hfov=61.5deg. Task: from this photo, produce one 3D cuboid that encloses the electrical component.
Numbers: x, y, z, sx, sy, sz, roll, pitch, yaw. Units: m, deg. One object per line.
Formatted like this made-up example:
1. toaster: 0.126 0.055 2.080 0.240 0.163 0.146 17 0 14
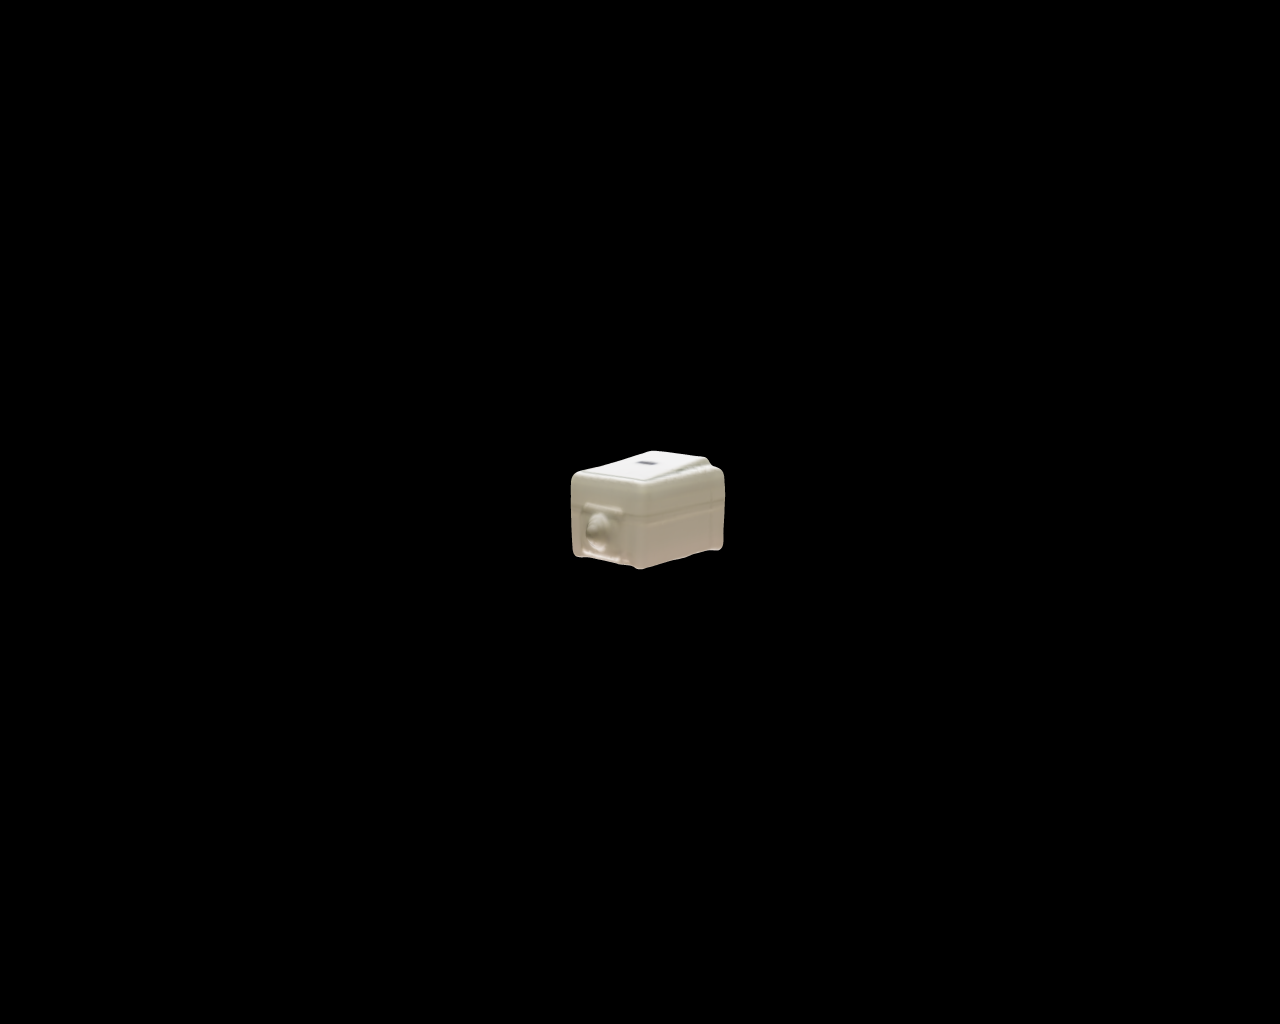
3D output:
1. electrical component: 0.001 -0.003 0.650 0.062 0.061 0.096 10 15 42
